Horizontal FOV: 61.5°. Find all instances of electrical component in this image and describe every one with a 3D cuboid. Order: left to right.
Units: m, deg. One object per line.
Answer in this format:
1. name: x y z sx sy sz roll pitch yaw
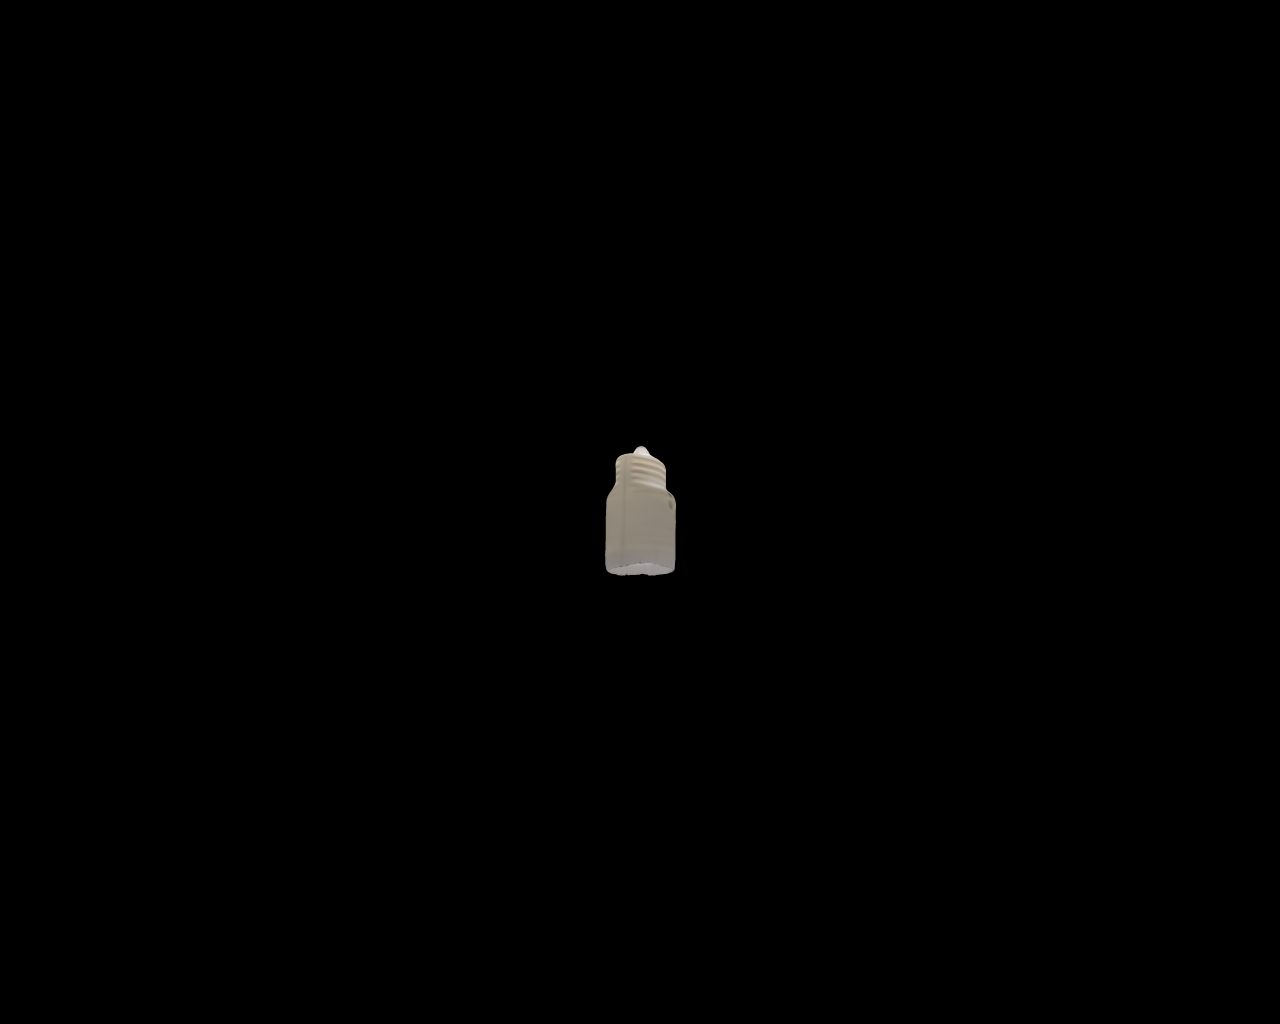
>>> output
1. electrical component: 0.001 -0.003 0.650 0.043 0.081 0.043 0 -14 0
